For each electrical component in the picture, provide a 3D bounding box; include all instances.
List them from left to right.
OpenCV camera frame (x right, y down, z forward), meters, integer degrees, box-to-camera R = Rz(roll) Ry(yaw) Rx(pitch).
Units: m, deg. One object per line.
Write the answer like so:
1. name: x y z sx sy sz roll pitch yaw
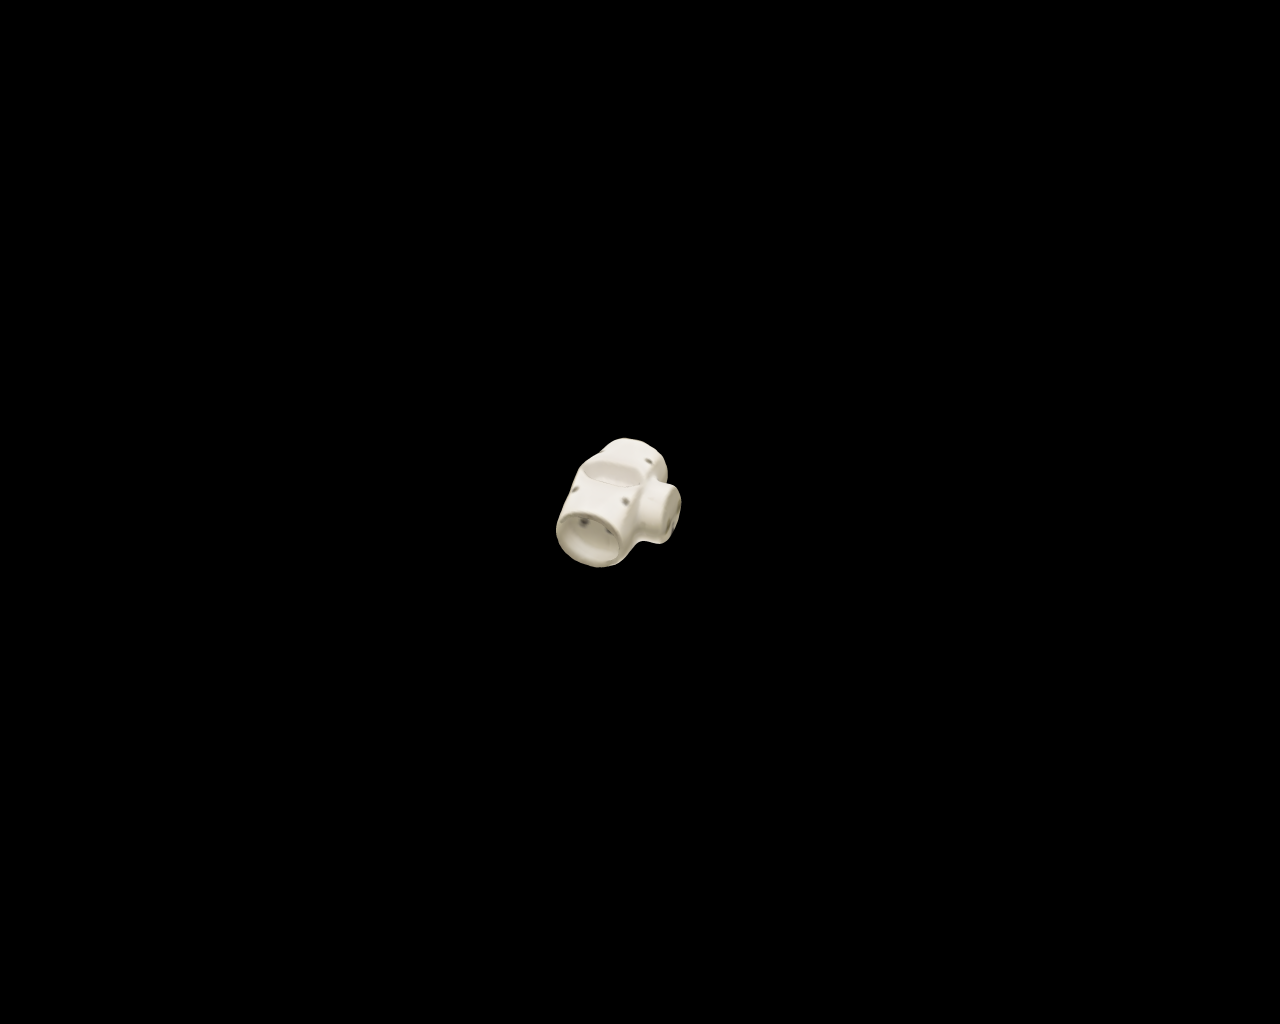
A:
1. electrical component: 0.001 -0.003 0.650 0.079 0.043 0.077 14 42 16
